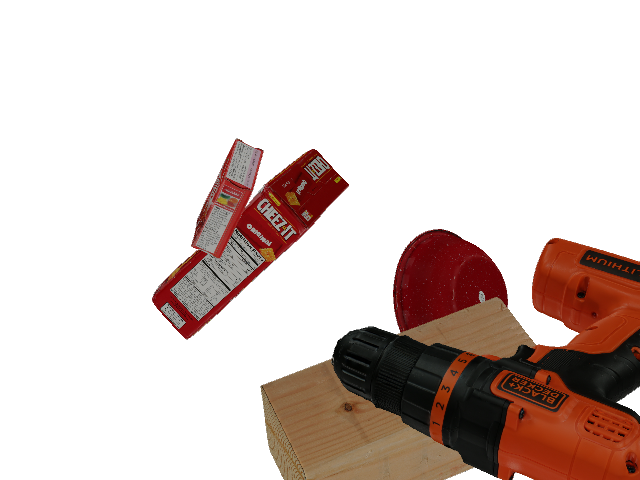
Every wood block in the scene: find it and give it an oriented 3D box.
[{"bbox_3d":[0.067,0.133,0.830,0.206,0.090,0.091,-19,47,-14],"label":"wood block"}]

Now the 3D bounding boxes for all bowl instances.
[{"bbox_3d":[0.154,0.064,1.162,0.161,0.162,0.055,0,-7,-42],"label":"bowl"}]

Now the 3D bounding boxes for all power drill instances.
[{"bbox_3d":[0.124,0.065,0.622,0.185,0.057,0.187,21,36,28],"label":"power drill"}]

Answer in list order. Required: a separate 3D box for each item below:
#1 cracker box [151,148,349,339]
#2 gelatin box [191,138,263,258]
[{"bbox_3d":[-0.082,0.000,1.236,0.214,0.072,0.164,-42,3,26],"label":"cracker box"},{"bbox_3d":[-0.081,-0.038,0.926,0.030,0.073,0.089,24,27,-10],"label":"gelatin box"}]
